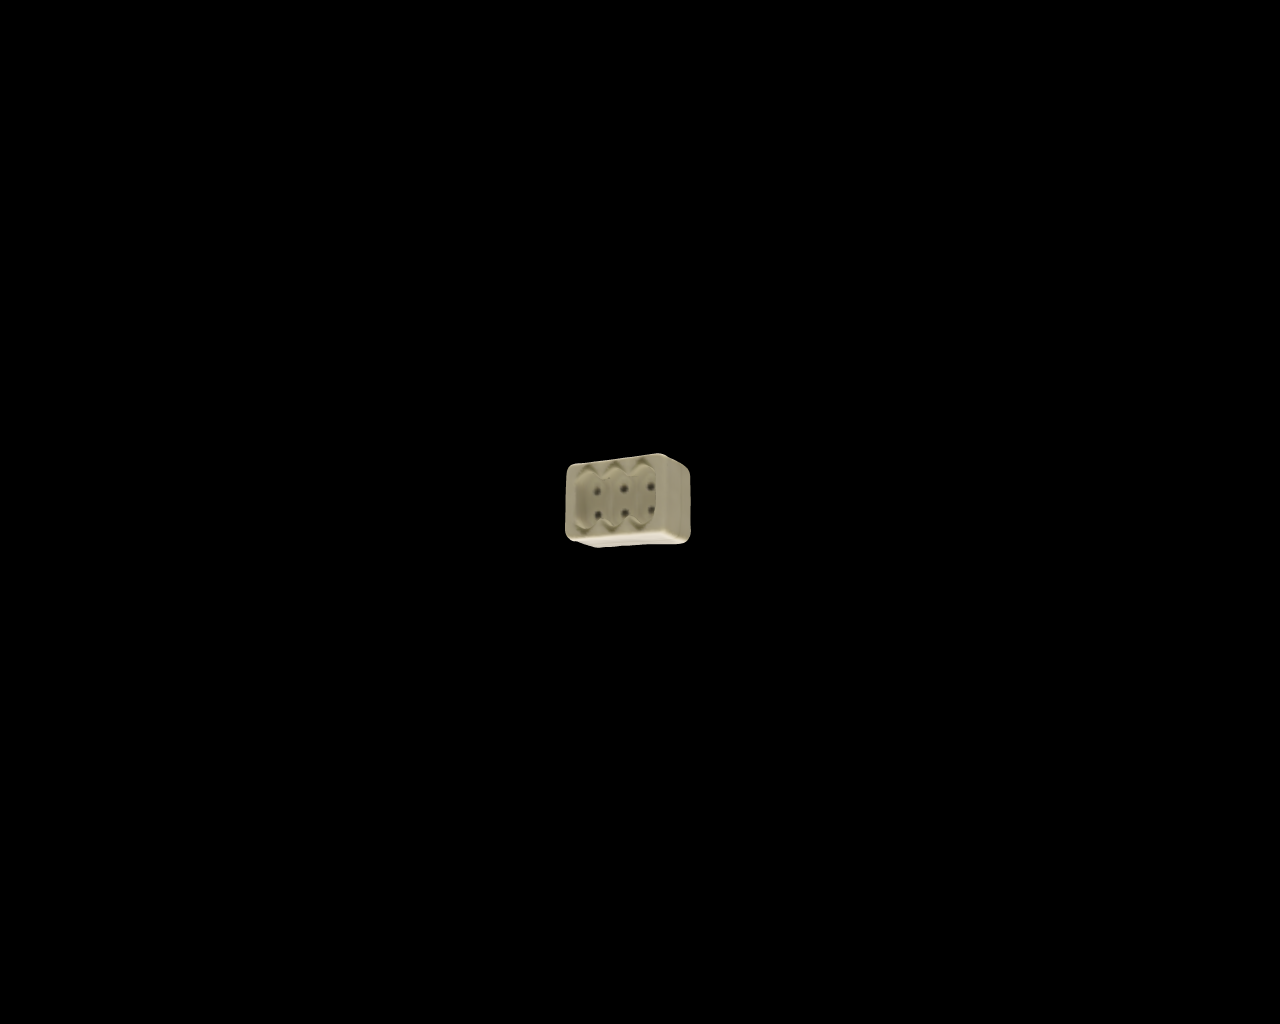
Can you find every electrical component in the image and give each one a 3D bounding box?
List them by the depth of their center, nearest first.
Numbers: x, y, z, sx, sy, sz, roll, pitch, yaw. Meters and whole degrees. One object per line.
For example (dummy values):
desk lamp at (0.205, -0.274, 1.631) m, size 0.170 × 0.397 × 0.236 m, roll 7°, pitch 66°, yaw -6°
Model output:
electrical component at (0.001, -0.003, 0.650) m, size 0.066 × 0.047 × 0.076 m, roll -5°, pitch -11°, yaw 24°
